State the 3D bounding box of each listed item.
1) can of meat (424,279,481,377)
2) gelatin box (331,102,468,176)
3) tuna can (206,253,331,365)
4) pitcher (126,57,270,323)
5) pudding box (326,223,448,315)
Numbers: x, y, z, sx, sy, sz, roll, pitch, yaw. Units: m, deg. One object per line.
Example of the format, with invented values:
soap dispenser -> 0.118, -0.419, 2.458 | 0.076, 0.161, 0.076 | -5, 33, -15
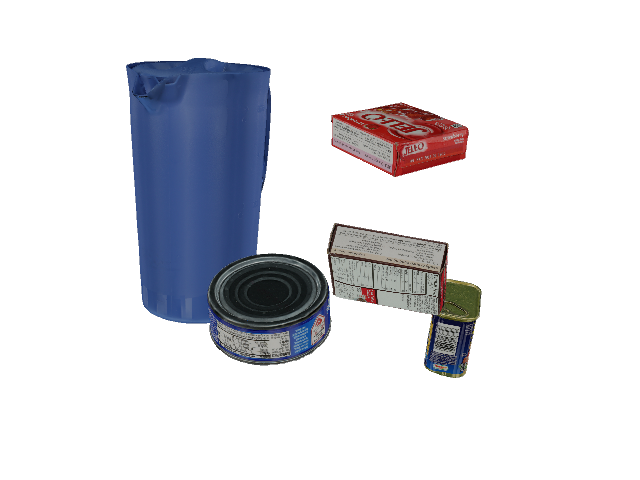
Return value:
can of meat -> 0.160, 0.107, 1.301 | 0.057, 0.084, 0.102 | 10, 23, 6
gelatin box -> 0.063, -0.083, 0.857 | 0.073, 0.030, 0.089 | -15, 28, -31
tuna can -> -0.036, 0.046, 0.740 | 0.086, 0.034, 0.086 | -2, 35, 1
pitcher -> -0.110, -0.052, 1.023 | 0.149, 0.243, 0.145 | -2, 15, -14
pudding box -> 0.066, 0.029, 1.030 | 0.113, 0.039, 0.090 | 9, -30, 10
